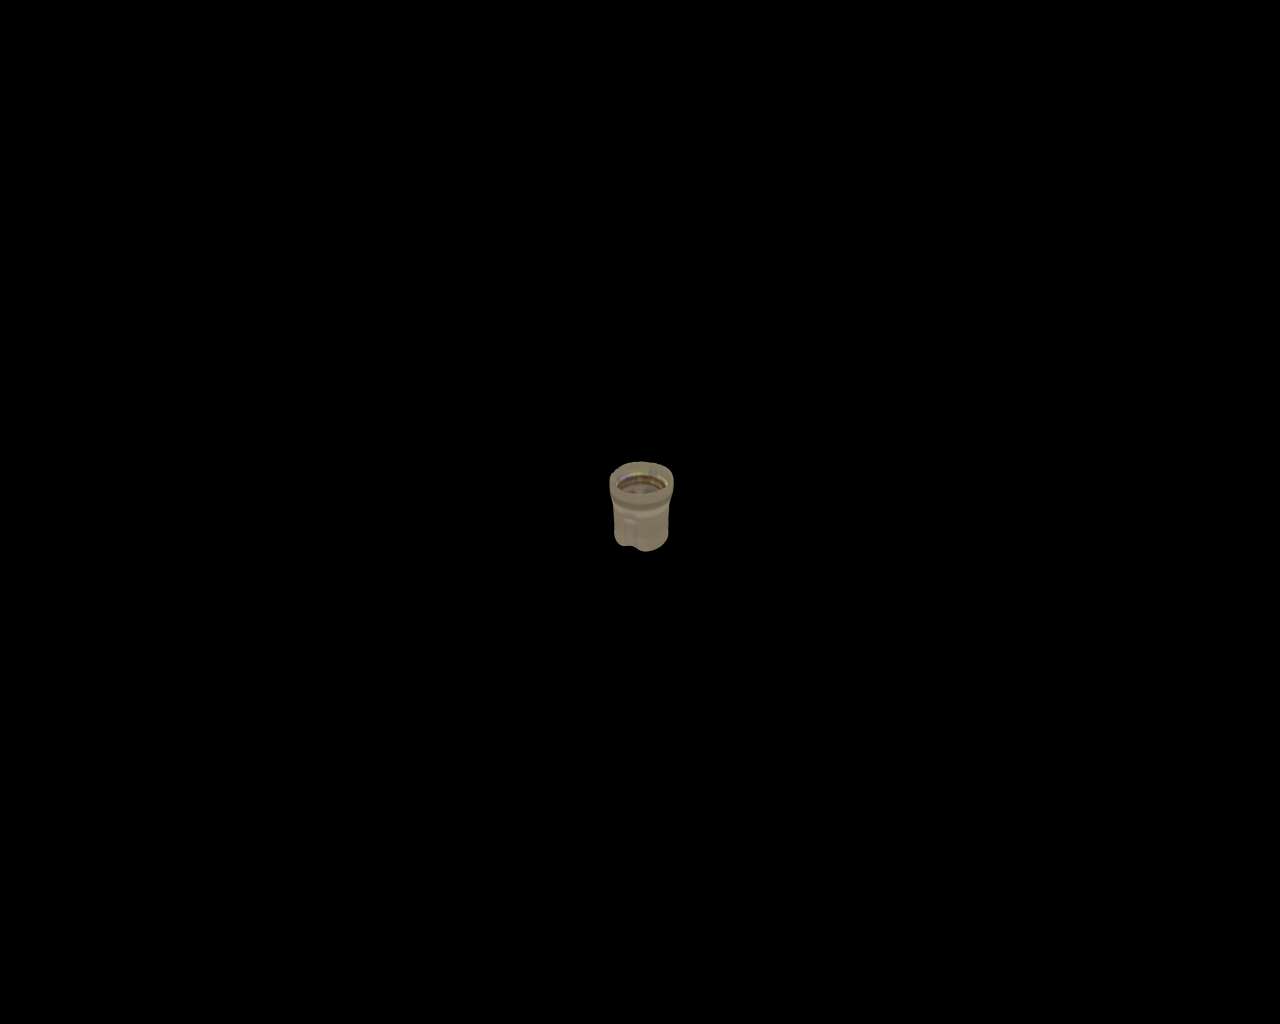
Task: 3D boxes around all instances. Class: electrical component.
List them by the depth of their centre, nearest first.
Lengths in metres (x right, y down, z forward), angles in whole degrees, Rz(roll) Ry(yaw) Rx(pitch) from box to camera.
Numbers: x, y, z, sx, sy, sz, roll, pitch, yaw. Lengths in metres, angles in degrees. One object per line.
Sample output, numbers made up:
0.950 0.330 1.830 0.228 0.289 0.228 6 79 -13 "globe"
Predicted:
0.001 -0.003 0.650 0.040 0.046 0.040 0 33 0 "electrical component"
